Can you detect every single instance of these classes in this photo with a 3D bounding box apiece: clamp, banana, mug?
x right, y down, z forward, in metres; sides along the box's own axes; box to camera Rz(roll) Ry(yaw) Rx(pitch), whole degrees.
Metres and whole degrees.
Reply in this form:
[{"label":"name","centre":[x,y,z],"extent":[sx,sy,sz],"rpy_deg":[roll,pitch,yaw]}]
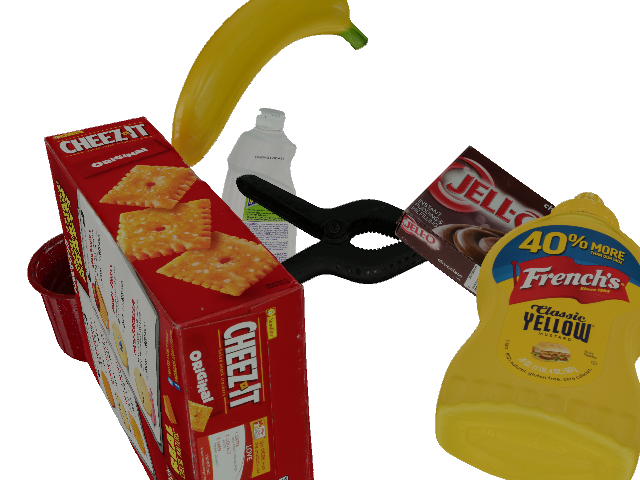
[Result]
[{"label":"clamp","centre":[0.008,0.008,1.016],"extent":[0.210,0.164,0.036],"rpy_deg":[5,-38,7]},{"label":"banana","centre":[-0.035,-0.122,0.697],"extent":[0.037,0.069,0.197],"rpy_deg":[-12,22,50]},{"label":"mug","centre":[-0.193,0.040,0.896],"extent":[0.093,0.081,0.117],"rpy_deg":[-22,41,-18]}]

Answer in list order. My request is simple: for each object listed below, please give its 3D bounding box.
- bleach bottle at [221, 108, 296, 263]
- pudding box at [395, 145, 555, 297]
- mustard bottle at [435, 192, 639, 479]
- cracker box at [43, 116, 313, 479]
[{"label":"bleach bottle","centre":[-0.066,-0.023,1.207],"extent":[0.102,0.251,0.068],"rpy_deg":[-1,19,-32]},{"label":"pudding box","centre":[0.126,-0.006,0.788],"extent":[0.089,0.113,0.039],"rpy_deg":[-44,-14,-32]},{"label":"mustard bottle","centre":[0.128,0.039,0.564],"extent":[0.096,0.058,0.191],"rpy_deg":[10,43,16]},{"label":"cracker box","centre":[-0.079,0.048,0.586],"extent":[0.072,0.164,0.214],"rpy_deg":[-16,34,-22]}]
